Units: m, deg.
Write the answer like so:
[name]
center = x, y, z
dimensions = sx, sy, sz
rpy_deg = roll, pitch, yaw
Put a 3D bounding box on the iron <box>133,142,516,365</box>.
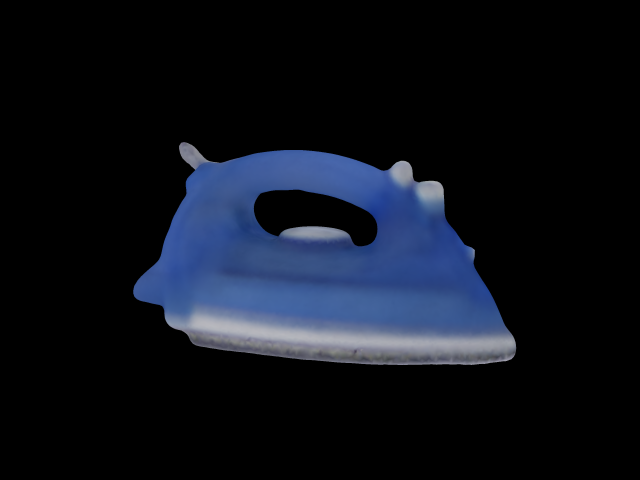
[iron]
center = 0.004, 0.001, 0.400
dimensions = 0.257, 0.141, 0.119
rpy_deg = 2, 7, 18
